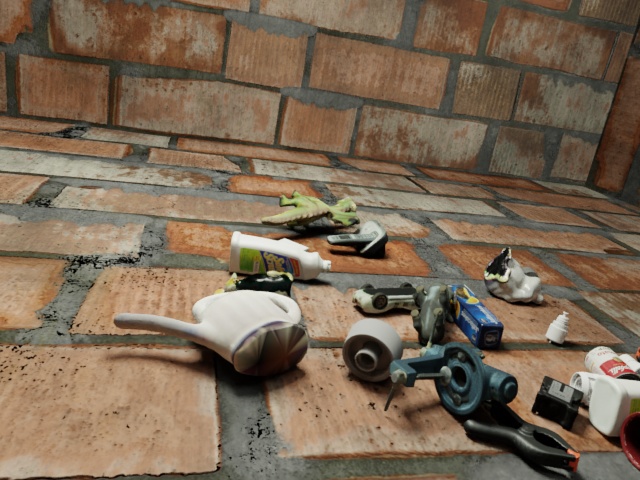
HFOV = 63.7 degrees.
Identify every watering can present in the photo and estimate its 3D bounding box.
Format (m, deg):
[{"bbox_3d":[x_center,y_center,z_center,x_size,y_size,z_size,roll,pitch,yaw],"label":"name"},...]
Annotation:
[{"bbox_3d":[-0.168,0.163,0.932,0.349,0.102,0.227,-6,25,-38],"label":"watering can"}]

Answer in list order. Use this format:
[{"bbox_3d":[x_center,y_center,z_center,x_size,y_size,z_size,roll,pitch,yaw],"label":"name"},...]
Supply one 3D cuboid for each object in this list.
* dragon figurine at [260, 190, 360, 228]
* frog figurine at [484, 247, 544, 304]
[{"bbox_3d":[0.005,-0.081,1.608,0.243,0.121,0.415,6,17,20],"label":"dragon figurine"},{"bbox_3d":[0.538,0.118,1.429,0.158,0.141,0.121,39,-58,-21],"label":"frog figurine"}]
